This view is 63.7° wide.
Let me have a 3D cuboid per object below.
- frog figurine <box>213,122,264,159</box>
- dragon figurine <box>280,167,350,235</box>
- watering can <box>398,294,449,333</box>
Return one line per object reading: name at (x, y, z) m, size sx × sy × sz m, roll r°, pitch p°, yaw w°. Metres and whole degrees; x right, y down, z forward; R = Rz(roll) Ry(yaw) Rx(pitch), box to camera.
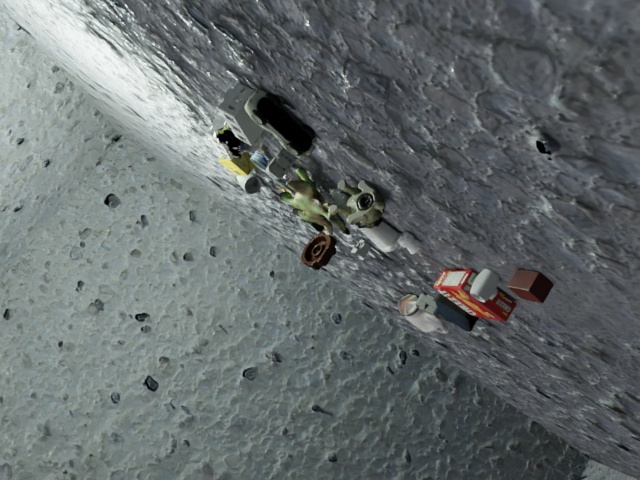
frog figurine at (-0.227, -0.317, 1.557) m, size 0.138 × 0.121 × 0.161 m, roll 24°, pitch -157°, yaw 16°
dragon figurine at (0.005, -0.080, 1.596) m, size 0.403 × 0.122 × 0.247 m, roll 46°, pitch 179°, yaw -44°
watering can at (0.439, 0.336, 2.319) m, size 0.223 × 0.105 × 0.347 m, roll 39°, pitch 170°, yaw -15°
